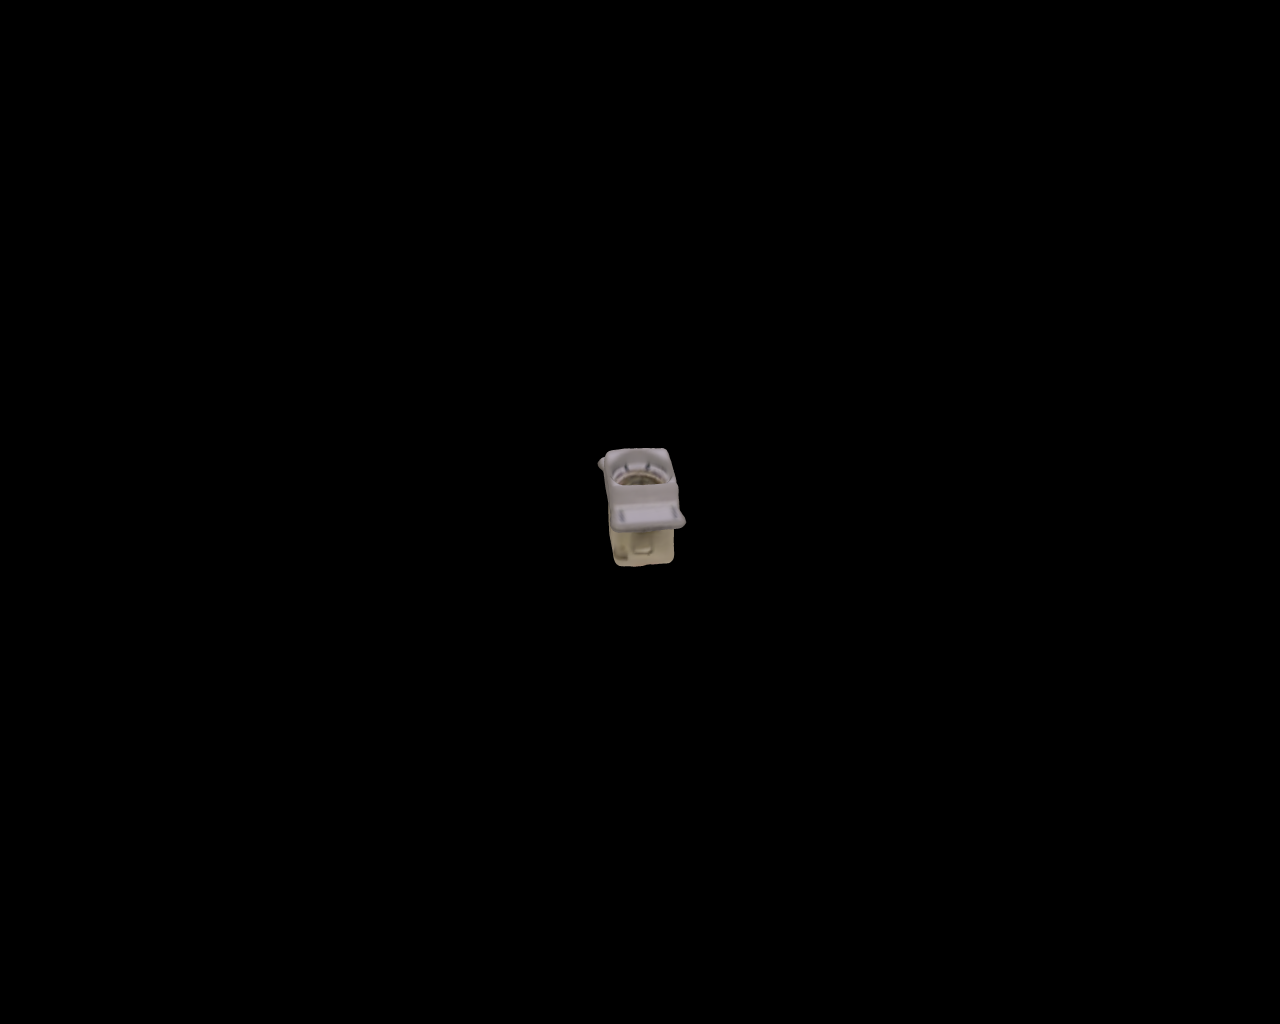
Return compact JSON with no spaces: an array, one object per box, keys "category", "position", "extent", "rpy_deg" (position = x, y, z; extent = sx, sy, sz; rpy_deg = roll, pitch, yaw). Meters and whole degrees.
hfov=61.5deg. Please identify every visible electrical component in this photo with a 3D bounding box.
[{"category":"electrical component","position":[0.001,-0.003,0.650],"extent":[0.042,0.063,0.081],"rpy_deg":[-3,34,-5]}]
